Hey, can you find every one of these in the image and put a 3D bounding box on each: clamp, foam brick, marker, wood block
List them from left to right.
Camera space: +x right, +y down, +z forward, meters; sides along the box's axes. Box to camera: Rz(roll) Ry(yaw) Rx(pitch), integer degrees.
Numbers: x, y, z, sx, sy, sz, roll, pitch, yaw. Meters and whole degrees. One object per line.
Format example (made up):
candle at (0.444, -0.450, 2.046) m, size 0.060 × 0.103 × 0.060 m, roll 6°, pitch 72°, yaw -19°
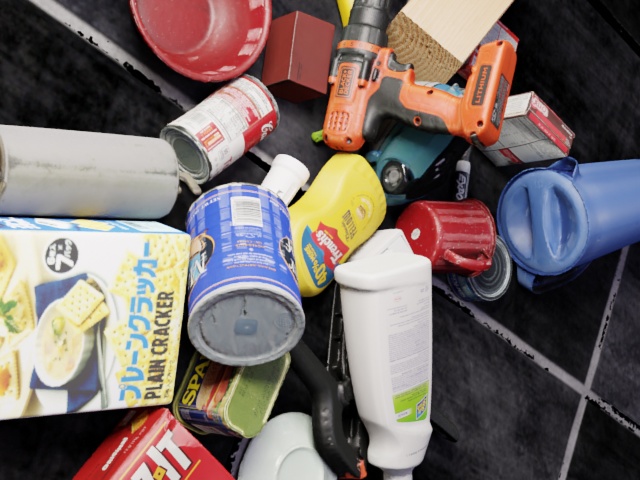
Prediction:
foam brick at (-0.024, -0.190, 1.112) m, size 0.052 × 0.051 × 0.078 m, roll 16°, pitch 76°, yaw -36°
clamp at (0.010, 0.156, 1.107) m, size 0.164 × 0.036 × 0.210 m, roll -23°, pitch 106°, yaw -60°
clamp at (0.096, 0.178, 1.196) m, size 0.120 × 0.039 × 0.171 m, roll -16°, pitch 98°, yaw -40°
wood block at (0.161, -0.270, 1.227) m, size 0.091 × 0.090 × 0.205 m, roll 39°, pitch 60°, yaw -1°
marker at (0.169, -0.063, 1.283) m, size 0.020 × 0.020 × 0.121 m, roll 18°, pitch 77°, yaw -38°

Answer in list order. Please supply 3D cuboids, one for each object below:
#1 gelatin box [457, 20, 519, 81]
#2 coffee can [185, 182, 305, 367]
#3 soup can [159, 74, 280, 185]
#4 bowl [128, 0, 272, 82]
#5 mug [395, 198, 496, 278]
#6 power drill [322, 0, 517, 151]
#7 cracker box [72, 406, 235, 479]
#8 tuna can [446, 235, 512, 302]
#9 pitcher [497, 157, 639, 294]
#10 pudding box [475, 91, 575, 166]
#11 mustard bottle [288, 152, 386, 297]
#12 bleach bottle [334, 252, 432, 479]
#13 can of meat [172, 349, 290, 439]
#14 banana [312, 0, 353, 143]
gelatin box at (0.205, -0.229, 1.317) m, size 0.073 × 0.030 × 0.089 m, roll 33°, pitch 65°, yaw -35°
coffee can at (-0.071, 0.030, 0.980) m, size 0.102 × 0.103 × 0.140 m, roll 34°, pitch 30°, yaw -33°
soup can at (-0.097, -0.108, 1.035) m, size 0.102 × 0.069 × 0.068 m, roll -42°, pitch 113°, yaw -33°
bowl at (-0.126, -0.228, 1.027) m, size 0.161 × 0.055 × 0.162 m, roll 3°, pitch 86°, yaw -39°
mug at (0.145, 0.003, 1.203) m, size 0.081 × 0.117 × 0.093 m, roll 1°, pitch 120°, yaw -35°
power drill at (0.101, -0.173, 1.095) m, size 0.057 × 0.188 × 0.184 m, roll 19°, pitch 82°, yaw -63°
cracker box at (-0.137, 0.281, 0.976) m, size 0.213 × 0.072 × 0.164 m, roll 52°, pitch 58°, yaw -24°
tuna can at (0.193, 0.032, 1.288) m, size 0.085 × 0.034 × 0.086 m, roll 3°, pitch 85°, yaw -39°
pitcher at (0.346, -0.029, 1.370) m, size 0.242 × 0.149 × 0.145 m, roll -11°, pitch 79°, yaw -43°
pudding box at (0.233, -0.131, 1.279) m, size 0.090 × 0.114 × 0.039 m, roll 38°, pitch 62°, yaw -32°
mustard bottle at (-0.007, 0.001, 1.107) m, size 0.191 × 0.058 × 0.096 m, roll -49°, pitch 137°, yaw -29°
bleach bottle at (0.071, 0.144, 1.109) m, size 0.102 × 0.068 × 0.251 m, roll -13°, pitch 107°, yaw -38°
can of meat at (-0.084, 0.137, 1.021) m, size 0.057 × 0.084 × 0.102 m, roll 36°, pitch 66°, yaw -33°
banana at (0.038, -0.196, 1.172) m, size 0.069 × 0.037 × 0.198 m, roll 15°, pitch 78°, yaw -38°
